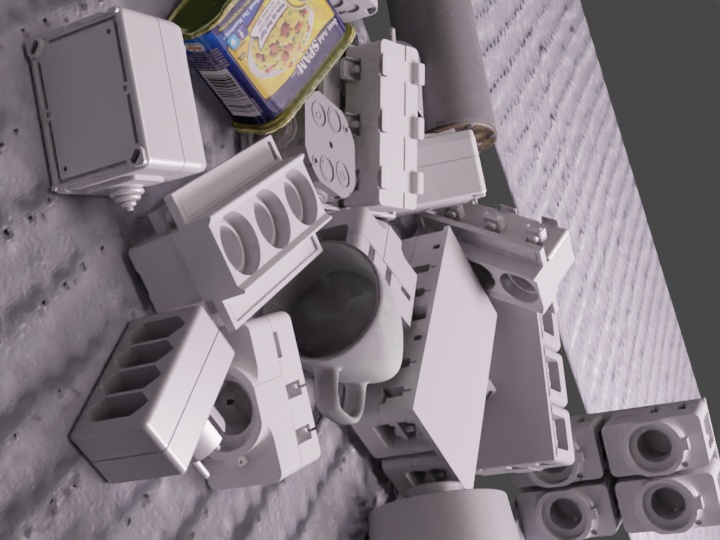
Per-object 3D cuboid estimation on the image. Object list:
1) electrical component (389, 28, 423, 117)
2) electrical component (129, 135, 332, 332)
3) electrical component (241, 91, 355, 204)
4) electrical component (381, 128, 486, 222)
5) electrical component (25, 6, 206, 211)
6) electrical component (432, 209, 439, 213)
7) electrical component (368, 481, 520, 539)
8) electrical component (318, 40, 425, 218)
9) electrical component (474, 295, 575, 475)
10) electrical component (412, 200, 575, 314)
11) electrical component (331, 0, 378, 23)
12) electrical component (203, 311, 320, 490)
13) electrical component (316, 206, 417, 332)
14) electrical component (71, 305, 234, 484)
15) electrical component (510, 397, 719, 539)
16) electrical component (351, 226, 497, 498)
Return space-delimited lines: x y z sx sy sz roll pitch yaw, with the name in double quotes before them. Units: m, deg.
"electrical component" 0.028 -0.160 0.879 0.079 0.044 0.077 83 5 -50
"electrical component" -0.073 -0.021 0.617 0.078 0.063 0.121 66 28 -12
"electrical component" -0.041 -0.078 0.726 0.080 0.051 0.080 37 47 -53
"electrical component" 0.046 -0.077 0.860 0.061 0.096 0.061 130 -51 -86
"electrical component" -0.121 -0.077 0.552 0.061 0.062 0.096 -4 82 -64
"electrical component" 0.071 -0.070 0.961 0.078 0.040 0.040 -27 103 -63
"electrical component" 0.056 0.181 0.748 0.108 0.108 0.060 30 46 -57
"electrical component" 0.008 -0.103 0.788 0.079 0.063 0.121 4 85 -46
"electrical component" 0.131 0.100 0.948 0.062 0.089 0.150 26 56 -58
"electrical component" 0.113 -0.017 0.905 0.063 0.121 0.078 -52 141 -25
"electrical component" -0.043 -0.219 0.755 0.113 0.078 0.057 23 61 -59
"electrical component" -0.065 0.074 0.610 0.056 0.050 0.089 -14 91 -65
"electrical component" 0.000 0.000 0.774 0.089 0.050 0.055 52 37 -42
"electrical component" -0.095 0.076 0.553 0.075 0.047 0.083 60 31 -32
"electrical component" 0.239 0.192 1.015 0.060 0.186 0.105 -20 97 -64
"electrical component" 0.050 0.071 0.831 0.105 0.060 0.186 58 32 -35
